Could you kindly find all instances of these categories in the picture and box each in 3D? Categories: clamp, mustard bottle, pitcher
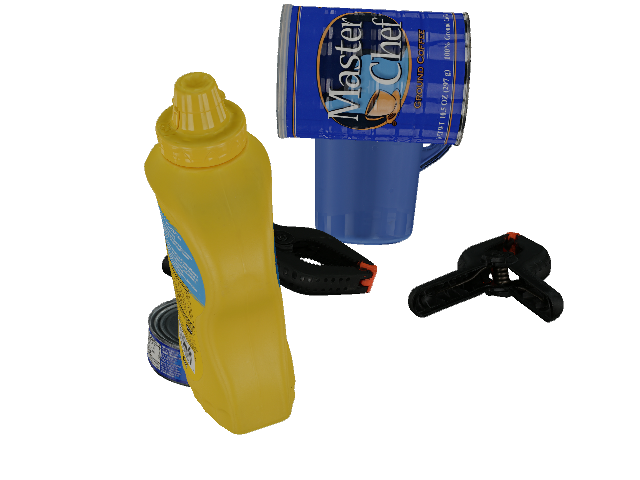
[{"bbox_3d":[0.157,0.030,0.887,0.120,0.039,0.171,10,24,26],"label":"clamp"},{"bbox_3d":[-0.050,0.015,1.070,0.210,0.036,0.164,20,34,6],"label":"clamp"},{"bbox_3d":[-0.051,0.002,0.531,0.058,0.192,0.096,-15,42,-12],"label":"mustard bottle"},{"bbox_3d":[0.064,-0.122,1.157,0.149,0.243,0.144,9,12,28],"label":"pitcher"}]

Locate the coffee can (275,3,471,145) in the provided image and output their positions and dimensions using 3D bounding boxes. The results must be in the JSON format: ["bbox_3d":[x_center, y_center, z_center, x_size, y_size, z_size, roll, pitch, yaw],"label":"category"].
[{"bbox_3d":[0.039,-0.127,0.821,0.140,0.103,0.103,3,0,1],"label":"coffee can"}]

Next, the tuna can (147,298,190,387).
[{"bbox_3d":[-0.087,0.076,0.804,0.086,0.034,0.086,6,24,-3],"label":"tuna can"}]
